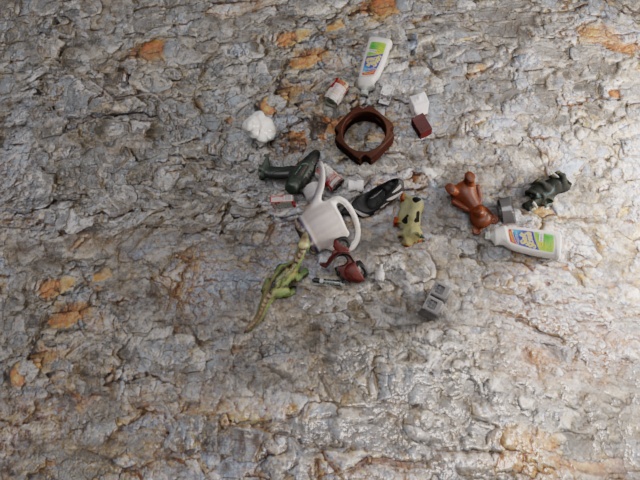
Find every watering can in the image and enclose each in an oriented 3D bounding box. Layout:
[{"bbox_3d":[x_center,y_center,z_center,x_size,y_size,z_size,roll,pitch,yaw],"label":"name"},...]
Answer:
[{"bbox_3d":[0.006,-0.095,1.892,0.225,0.104,0.346,-29,94,-3],"label":"watering can"}]

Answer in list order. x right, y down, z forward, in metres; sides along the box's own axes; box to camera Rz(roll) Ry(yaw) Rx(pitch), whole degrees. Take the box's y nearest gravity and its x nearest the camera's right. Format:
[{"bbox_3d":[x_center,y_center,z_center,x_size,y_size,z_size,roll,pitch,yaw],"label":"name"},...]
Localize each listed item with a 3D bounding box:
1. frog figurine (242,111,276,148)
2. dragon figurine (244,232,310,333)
[{"bbox_3d":[-0.239,-0.448,2.025,0.122,0.157,0.139,-5,74,4],"label":"frog figurine"},{"bbox_3d":[-0.150,0.152,1.793,0.122,0.240,0.414,32,78,9],"label":"dragon figurine"}]
